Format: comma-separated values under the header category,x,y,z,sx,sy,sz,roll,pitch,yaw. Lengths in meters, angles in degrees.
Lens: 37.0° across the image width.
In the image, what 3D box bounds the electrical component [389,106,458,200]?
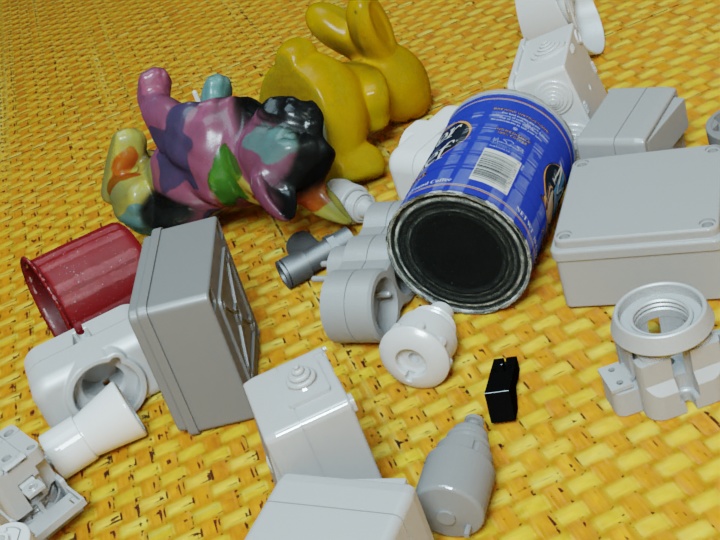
category,x,y,z,sx,sy,sz,roll,pitch,yaw
electrical component,0.071,-0.094,0.892,0.059,0.053,0.095,13,44,41

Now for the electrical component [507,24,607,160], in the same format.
category,x,y,z,sx,sy,sz,roll,pitch,yaw
electrical component,0.165,-0.141,0.871,0.048,0.099,0.099,-18,29,28

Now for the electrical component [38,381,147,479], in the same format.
category,x,y,z,sx,sy,sz,roll,pitch,yaw
electrical component,-0.184,0.112,0.733,0.065,0.044,0.044,-33,34,-12

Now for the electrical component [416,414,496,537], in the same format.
category,x,y,z,sx,sy,sz,roll,pitch,yaw
electrical component,0.056,0.111,0.600,0.040,0.040,0.078,-4,35,24

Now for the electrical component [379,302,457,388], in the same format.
category,x,y,z,sx,sy,sz,roll,pitch,yaw
electrical component,0.044,0.044,0.707,0.048,0.048,0.062,-2,29,27

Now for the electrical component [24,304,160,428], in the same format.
category,x,y,z,sx,sy,sz,roll,pitch,yaw
electrical component,-0.189,0.074,0.779,0.095,0.053,0.059,-27,32,-11

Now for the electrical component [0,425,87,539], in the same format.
category,x,y,z,sx,sy,sz,roll,pitch,yaw
electrical component,-0.217,0.137,0.690,0.042,0.063,0.081,-38,36,-29

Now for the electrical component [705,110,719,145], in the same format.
category,x,y,z,sx,sy,sz,roll,pitch,yaw
electrical component,0.280,-0.087,0.772,0.055,0.047,0.055,-14,32,9

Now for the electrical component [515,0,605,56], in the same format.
category,x,y,z,sx,sy,sz,roll,pitch,yaw
electrical component,0.188,-0.247,1.025,0.064,0.099,0.099,-10,33,27

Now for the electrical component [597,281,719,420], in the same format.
category,x,y,z,sx,sy,sz,roll,pitch,yaw
electrical component,0.176,0.044,0.620,0.078,0.057,0.058,-20,32,0

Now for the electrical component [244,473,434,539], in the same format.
category,x,y,z,sx,sy,sz,roll,pitch,yaw
electrical component,-0.013,0.146,0.565,0.096,0.061,0.061,-1,36,28

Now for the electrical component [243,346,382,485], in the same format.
category,x,y,z,sx,sy,sz,roll,pitch,yaw
electrical component,-0.030,0.095,0.619,0.061,0.096,0.061,-24,32,-6

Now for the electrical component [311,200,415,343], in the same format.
category,x,y,z,sx,sy,sz,roll,pitch,yaw
electrical component,0.000,0.000,0.789,0.074,0.052,0.138,-2,36,27

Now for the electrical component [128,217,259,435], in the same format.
category,x,y,z,sx,sy,sz,roll,pitch,yaw
electrical component,-0.110,0.037,0.742,0.056,0.108,0.108,-14,32,5

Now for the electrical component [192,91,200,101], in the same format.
category,x,y,z,sx,sy,sz,roll,pitch,yaw
electrical component,-0.144,-0.148,1.075,0.138,0.073,0.052,-7,34,20

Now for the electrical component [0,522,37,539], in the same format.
category,x,y,z,sx,sy,sz,roll,pitch,yaw
electrical component,-0.192,0.176,0.614,0.044,0.065,0.044,-14,32,9

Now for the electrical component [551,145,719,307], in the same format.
category,x,y,z,sx,sy,sz,roll,pitch,yaw
electrical component,0.193,-0.030,0.724,0.109,0.056,0.108,-4,35,24

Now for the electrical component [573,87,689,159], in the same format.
category,x,y,z,sx,sy,sz,roll,pitch,yaw
electrical component,0.211,-0.095,0.809,0.061,0.061,0.096,5,39,34

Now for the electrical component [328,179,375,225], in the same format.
category,x,y,z,sx,sy,sz,roll,pitch,yaw
electrical component,-0.004,-0.054,0.892,0.035,0.035,0.061,-37,39,-26
